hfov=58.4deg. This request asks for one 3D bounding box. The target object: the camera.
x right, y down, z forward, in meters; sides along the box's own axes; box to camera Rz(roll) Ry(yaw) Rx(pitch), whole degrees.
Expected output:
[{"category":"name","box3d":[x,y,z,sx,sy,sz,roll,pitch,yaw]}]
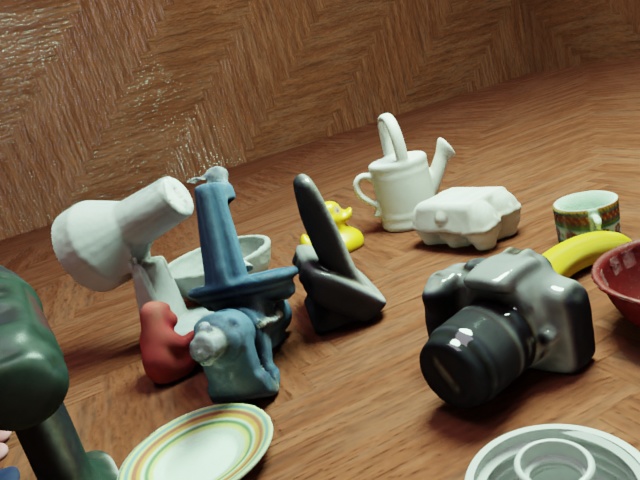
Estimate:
[{"category":"camera","box3d":[0.135,0.070,0.489,0.137,0.101,0.142,-27,19,-34]}]

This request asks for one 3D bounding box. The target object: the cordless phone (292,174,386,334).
[{"category":"cordless phone","box3d":[0.006,0.002,0.691,0.094,0.185,0.147,-18,16,-9]}]

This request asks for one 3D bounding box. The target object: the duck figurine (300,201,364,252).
[{"category":"duck figurine","box3d":[0.014,-0.020,0.946,0.104,0.086,0.077,-16,16,-2]}]

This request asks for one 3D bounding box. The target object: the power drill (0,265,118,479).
[{"category":"power drill","box3d":[-0.234,0.124,0.460,0.076,0.208,0.228,-25,18,-29]}]

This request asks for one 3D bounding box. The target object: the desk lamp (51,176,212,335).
[{"category":"desk lamp","box3d":[-0.220,0.032,0.753,0.203,0.214,0.118,-11,16,15]}]

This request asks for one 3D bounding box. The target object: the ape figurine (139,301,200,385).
[{"category":"ape figurine","box3d":[-0.178,0.113,0.662,0.077,0.092,0.076,-3,20,38]}]

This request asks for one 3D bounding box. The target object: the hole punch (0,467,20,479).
[{"category":"hole punch","box3d":[-0.320,0.206,0.477,0.101,0.091,0.108,-21,17,-18]}]

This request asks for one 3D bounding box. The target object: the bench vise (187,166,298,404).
[{"category":"bench vise","box3d":[-0.082,0.038,0.587,0.121,0.220,0.207,-17,16,-5]}]

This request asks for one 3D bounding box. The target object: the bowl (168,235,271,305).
[{"category":"bowl","box3d":[-0.145,0.054,0.865,0.167,0.075,0.167,-14,16,4]}]

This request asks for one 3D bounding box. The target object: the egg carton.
[{"category":"egg carton","box3d":[0.209,-0.033,0.832,0.107,0.069,0.149,-26,19,-33]}]

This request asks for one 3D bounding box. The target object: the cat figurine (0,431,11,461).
[{"category":"cat figurine","box3d":[-0.375,0.176,0.586,0.128,0.118,0.067,-21,17,-19]}]

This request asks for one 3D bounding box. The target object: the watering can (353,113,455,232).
[{"category":"watering can","box3d":[0.141,-0.123,0.975,0.173,0.194,0.100,-22,17,-23]}]
